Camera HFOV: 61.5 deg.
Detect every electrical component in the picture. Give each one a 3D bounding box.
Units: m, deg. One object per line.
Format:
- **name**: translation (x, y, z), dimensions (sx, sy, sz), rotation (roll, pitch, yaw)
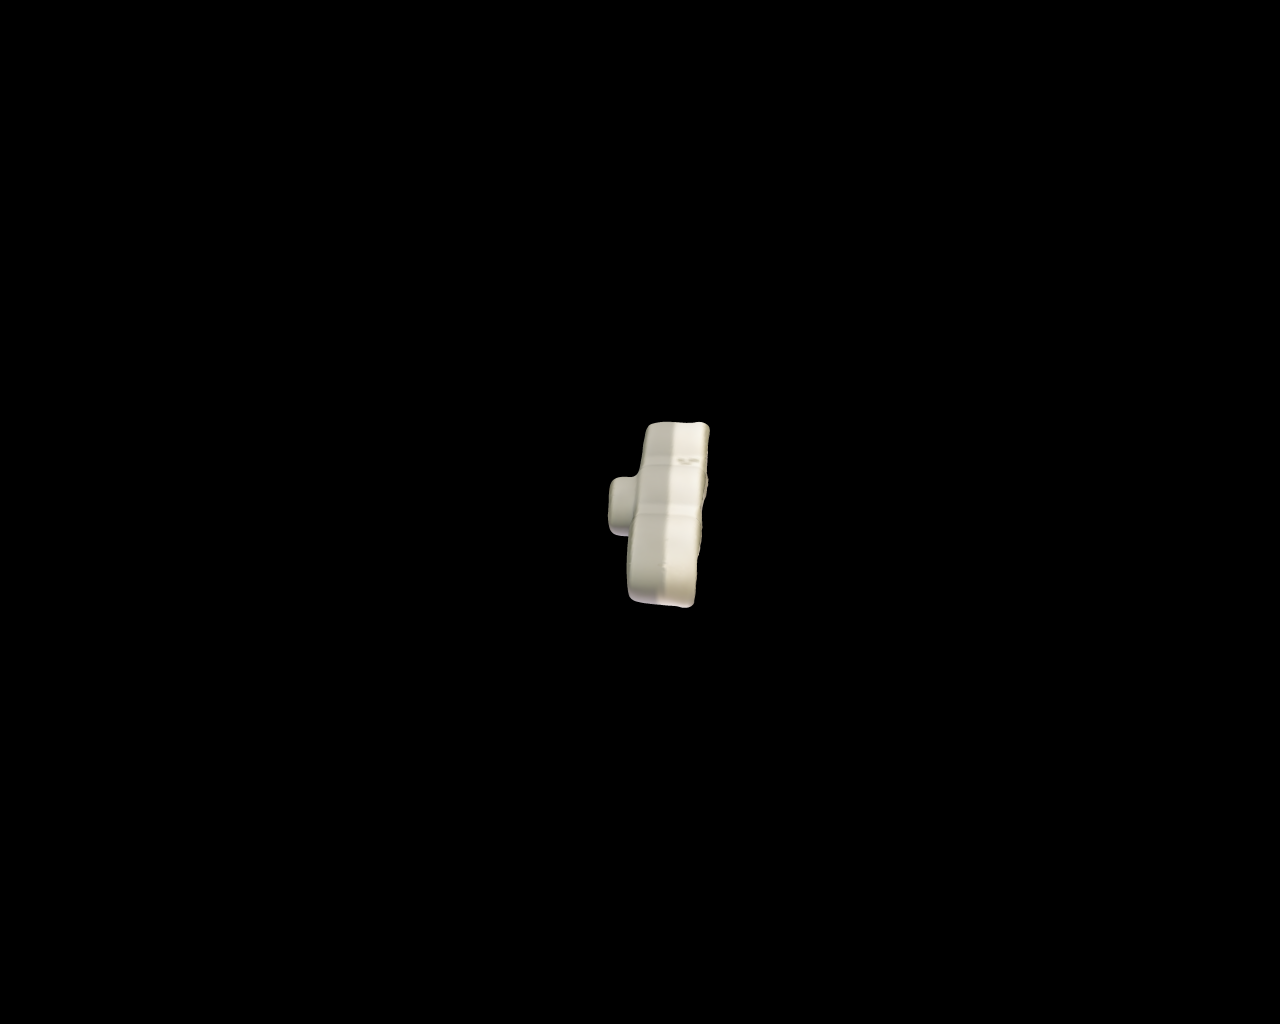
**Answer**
- **electrical component**: translation (0.001, -0.003, 0.650), dimensions (0.074, 0.052, 0.138), rotation (4, 44, 4)
